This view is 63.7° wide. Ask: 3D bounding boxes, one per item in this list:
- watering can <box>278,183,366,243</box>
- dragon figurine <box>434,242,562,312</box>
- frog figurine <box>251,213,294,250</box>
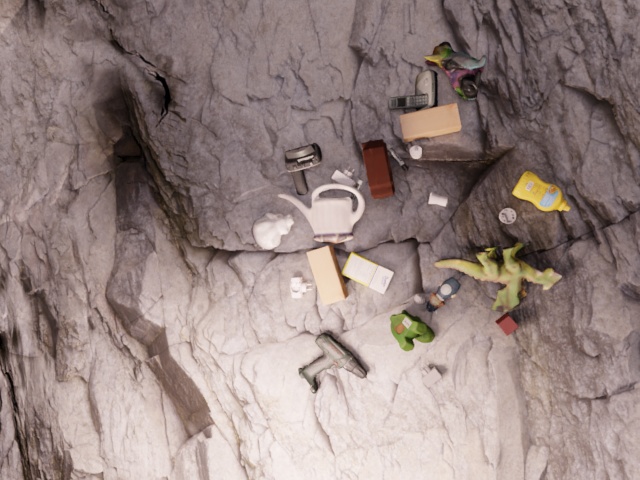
[{"bbox_3d":[0.006,-0.098,1.949,0.347,0.104,0.225,-3,89,20],"label":"watering can"},{"bbox_3d":[0.627,0.141,1.809,0.409,0.123,0.242,-13,94,11],"label":"dragon figurine"},{"bbox_3d":[-0.177,-0.041,1.978,0.158,0.121,0.140,-20,65,23],"label":"frog figurine"}]
